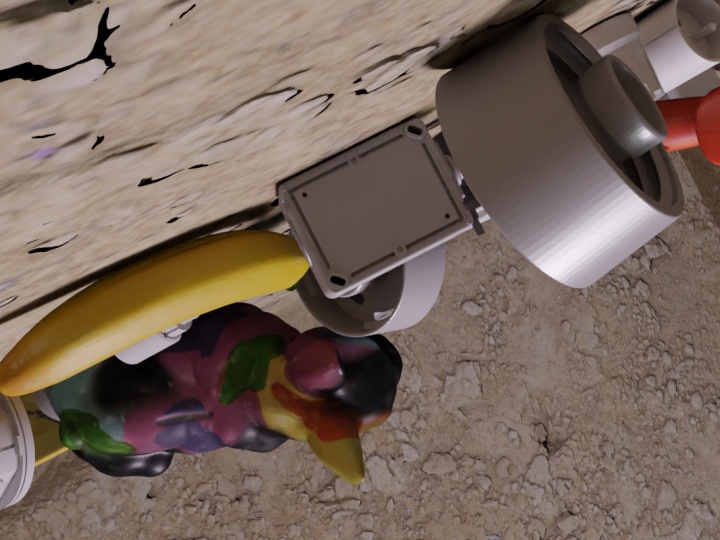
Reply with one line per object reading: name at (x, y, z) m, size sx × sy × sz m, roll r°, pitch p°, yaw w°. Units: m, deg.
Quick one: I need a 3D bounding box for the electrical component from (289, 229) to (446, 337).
electrical component at (0.006, -0.010, 0.645) m, size 0.099 × 0.099 × 0.064 m, roll -29°, pitch 172°, yaw 40°

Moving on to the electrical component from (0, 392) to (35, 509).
electrical component at (-0.205, 0.087, 0.540) m, size 0.080 × 0.080 × 0.051 m, roll -28°, pitch 173°, yaw 38°

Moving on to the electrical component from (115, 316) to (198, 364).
electrical component at (-0.120, 0.026, 0.647) m, size 0.078 × 0.040 × 0.040 m, roll -28°, pitch 178°, yaw 17°

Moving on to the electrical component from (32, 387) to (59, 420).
electrical component at (-0.179, 0.068, 0.808) m, size 0.138 × 0.052 × 0.074 m, roll -26°, pitch 178°, yaw -28°

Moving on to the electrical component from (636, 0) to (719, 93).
electrical component at (0.165, -0.120, 0.611) m, size 0.043 × 0.043 × 0.081 m, roll -26°, pitch 178°, yaw -35°

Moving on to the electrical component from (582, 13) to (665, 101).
electrical component at (0.133, -0.104, 0.560) m, size 0.040 × 0.046 × 0.040 m, roll -27°, pitch 178°, yaw -1°

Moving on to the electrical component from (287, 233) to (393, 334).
electrical component at (0.000, 0.000, 0.780) m, size 0.062 × 0.096 × 0.061 m, roll -29°, pitch 178°, yaw 37°

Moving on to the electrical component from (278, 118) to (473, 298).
electrical component at (0.012, -0.033, 0.558) m, size 0.096 × 0.061 × 0.061 m, roll -27°, pitch 179°, yaw -5°

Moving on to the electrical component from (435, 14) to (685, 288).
electrical component at (0.089, -0.054, 0.439) m, size 0.060 × 0.108 × 0.108 m, roll -35°, pitch 175°, yaw 29°

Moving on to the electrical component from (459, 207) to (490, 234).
electrical component at (0.094, -0.069, 0.848) m, size 0.109 × 0.056 × 0.109 m, roll -26°, pitch 178°, yaw -34°

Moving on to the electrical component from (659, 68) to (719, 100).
electrical component at (0.239, -0.139, 0.867) m, size 0.079 × 0.063 × 0.121 m, roll -27°, pitch 178°, yaw -14°

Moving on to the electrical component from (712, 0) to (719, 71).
electrical component at (0.235, -0.155, 0.640) m, size 0.077 × 0.043 × 0.079 m, roll -28°, pitch 178°, yaw 31°
